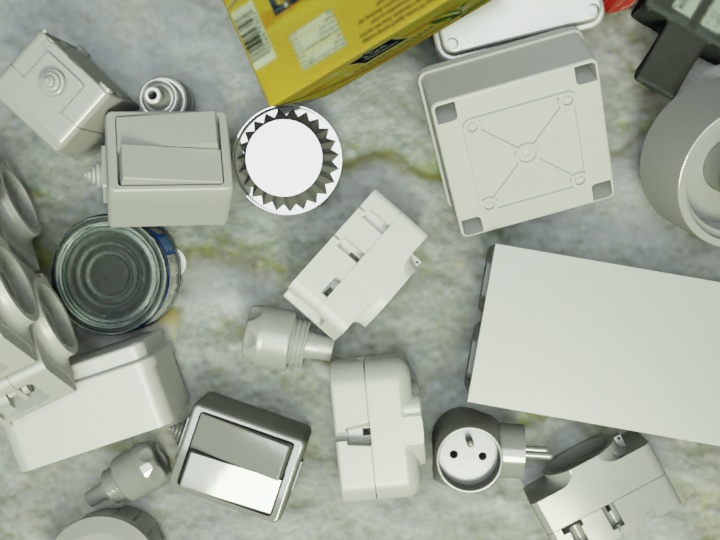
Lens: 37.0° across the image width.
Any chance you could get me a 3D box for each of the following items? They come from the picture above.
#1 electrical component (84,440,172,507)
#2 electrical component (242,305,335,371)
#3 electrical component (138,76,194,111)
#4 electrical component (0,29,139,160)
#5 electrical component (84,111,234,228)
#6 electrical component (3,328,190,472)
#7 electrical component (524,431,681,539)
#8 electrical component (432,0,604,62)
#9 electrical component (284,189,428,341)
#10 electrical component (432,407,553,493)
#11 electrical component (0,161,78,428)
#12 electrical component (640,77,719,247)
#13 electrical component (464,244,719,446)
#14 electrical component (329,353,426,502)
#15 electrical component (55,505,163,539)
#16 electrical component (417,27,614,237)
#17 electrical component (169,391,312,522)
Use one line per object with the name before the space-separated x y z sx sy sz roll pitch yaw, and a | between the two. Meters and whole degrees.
electrical component | -0.166 0.148 0.760 0.061 0.035 0.035 -30 91 6
electrical component | -0.049 0.049 0.747 0.062 0.043 0.043 11 93 0
electrical component | -0.135 -0.116 0.733 0.035 0.061 0.035 0 93 2
electrical component | -0.199 -0.114 0.719 0.062 0.096 0.061 43 94 0
electrical component | -0.134 -0.069 0.716 0.096 0.061 0.061 -2 67 -13
electrical component | -0.182 0.087 0.737 0.113 0.078 0.057 -19 94 3
electrical component | 0.163 0.151 0.740 0.089 0.050 0.055 -29 91 3
electrical component | 0.100 -0.187 0.723 0.113 0.057 0.078 -13 92 3
electrical component | 0.000 0.000 0.729 0.056 0.050 0.089 41 76 0
electrical component | 0.090 0.122 0.728 0.079 0.077 0.044 3 92 2
electrical component | -0.244 -0.008 0.684 0.060 0.105 0.186 -26 63 0
electrical component | 0.246 -0.066 0.702 0.108 0.060 0.108 -4 115 -10
electrical component | 0.172 0.049 0.730 0.186 0.060 0.105 10 93 2
electrical component | 0.014 0.108 0.742 0.059 0.053 0.095 -6 92 2
electrical component | -0.175 0.207 0.755 0.080 0.051 0.080 0 93 2
electrical component | 0.103 -0.090 0.705 0.109 0.056 0.108 -15 127 3
electrical component | -0.089 0.127 0.743 0.096 0.061 0.061 19 93 1
